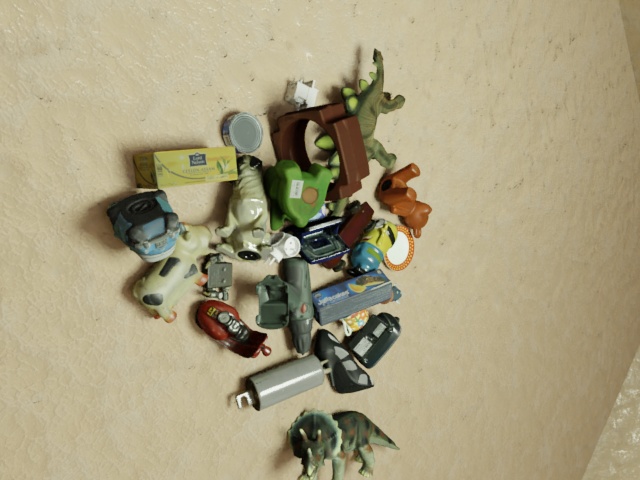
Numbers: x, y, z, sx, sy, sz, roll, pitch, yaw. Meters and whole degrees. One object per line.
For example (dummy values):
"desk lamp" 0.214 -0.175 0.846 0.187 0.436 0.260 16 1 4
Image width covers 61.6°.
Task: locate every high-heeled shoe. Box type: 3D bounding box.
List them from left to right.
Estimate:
"high-heeled shoe" 0.064 0.314 1.387 0.248 0.086 0.145 31 43 -56

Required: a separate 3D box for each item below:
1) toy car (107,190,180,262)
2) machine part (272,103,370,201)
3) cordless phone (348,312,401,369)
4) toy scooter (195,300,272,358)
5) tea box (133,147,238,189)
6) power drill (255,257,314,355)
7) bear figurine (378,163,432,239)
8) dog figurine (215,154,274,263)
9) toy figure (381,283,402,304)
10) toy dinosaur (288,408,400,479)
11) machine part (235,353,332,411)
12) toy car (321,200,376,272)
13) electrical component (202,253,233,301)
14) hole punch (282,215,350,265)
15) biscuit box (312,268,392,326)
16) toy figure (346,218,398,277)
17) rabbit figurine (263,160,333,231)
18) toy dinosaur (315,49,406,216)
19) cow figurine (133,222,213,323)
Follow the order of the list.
"toy car" -0.300 -0.015 0.950 0.109 0.162 0.102 -27 132 -24
"machine part" 0.002 -0.190 1.176 0.087 0.202 0.200 -29 112 -40
"cordless phone" 0.156 0.257 1.435 0.146 0.089 0.184 -52 167 8
"toy scooter" -0.168 0.193 1.108 0.183 0.135 0.075 49 65 -31
"tea box" -0.255 -0.139 1.027 0.169 0.098 0.068 -15 105 -41
"power drill" -0.066 0.151 1.187 0.207 0.086 0.232 7 81 -67
"bear figurine" 0.251 -0.098 1.454 0.195 0.132 0.120 37 54 -30
"dog figurine" -0.150 -0.065 1.141 0.121 0.172 0.190 7 59 -7
"toy figure" 0.163 0.140 1.445 0.154 0.058 0.064 14 91 -46
"toy dinosaur" 0.066 0.502 1.362 0.404 0.131 0.192 -3 97 -47
"machine part" -0.079 0.321 1.221 0.243 0.079 0.079 -14 103 -29
"toy car" 0.065 -0.012 1.347 0.089 0.053 0.202 46 69 -24
"electrical component" -0.215 0.077 1.116 0.078 0.045 0.102 7 90 -40
"hole punch" -0.003 -0.004 1.233 0.142 0.116 0.092 -20 104 -21
"biscuit box" 0.075 0.138 1.312 0.203 0.059 0.062 -19 132 -17
"toy figure" 0.137 0.024 1.397 0.180 0.082 0.089 -62 139 -24
"rabbit figurine" -0.061 -0.101 1.148 0.121 0.170 0.158 -9 111 -28
"toy dinosaur" 0.088 -0.237 1.319 0.198 0.105 0.470 7 95 -34
"cow figurine" -0.280 0.048 1.035 0.195 0.086 0.127 -53 131 -23
